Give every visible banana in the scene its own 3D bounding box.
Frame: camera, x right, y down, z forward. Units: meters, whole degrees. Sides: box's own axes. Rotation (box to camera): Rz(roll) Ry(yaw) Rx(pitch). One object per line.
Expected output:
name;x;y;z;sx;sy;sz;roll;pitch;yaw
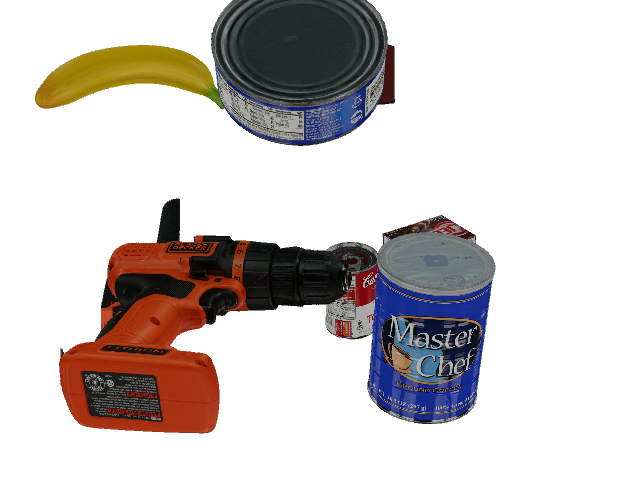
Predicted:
banana;-0.184;-0.160;1.036;0.197;0.070;0.037;-5;-39;-30

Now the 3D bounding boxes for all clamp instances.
clamp;-0.139;0.025;1.001;0.165;0.036;0.209;25;36;30

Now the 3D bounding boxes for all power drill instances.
power drill;-0.081;0.057;0.733;0.184;0.057;0.187;-1;25;13

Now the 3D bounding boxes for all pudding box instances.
pudding box;0.164;0.005;1.605;0.113;0.039;0.090;-19;29;-23

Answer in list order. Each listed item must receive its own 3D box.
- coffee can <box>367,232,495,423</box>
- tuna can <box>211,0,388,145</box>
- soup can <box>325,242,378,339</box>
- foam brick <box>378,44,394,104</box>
coffee can;0.097;0.078;0.958;0.103;0.140;0.103;2;28;-1
tuna can;-0.010;-0.089;0.529;0.086;0.086;0.034;0;-35;0
soup can;0.037;0.063;1.317;0.068;0.102;0.068;-1;31;1
foam brick;0.020;-0.145;0.931;0.078;0.051;0.053;-8;20;-23
